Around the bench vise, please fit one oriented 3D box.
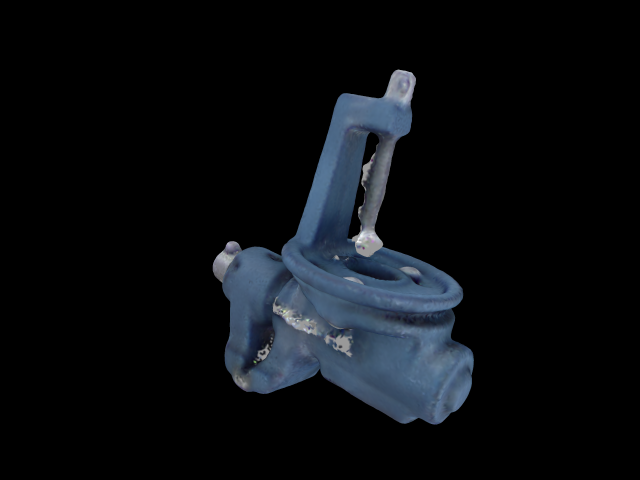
[{"bbox_3d":[-0.001,0.002,0.389,0.207,0.220,0.122,1,4,19],"label":"bench vise"}]
